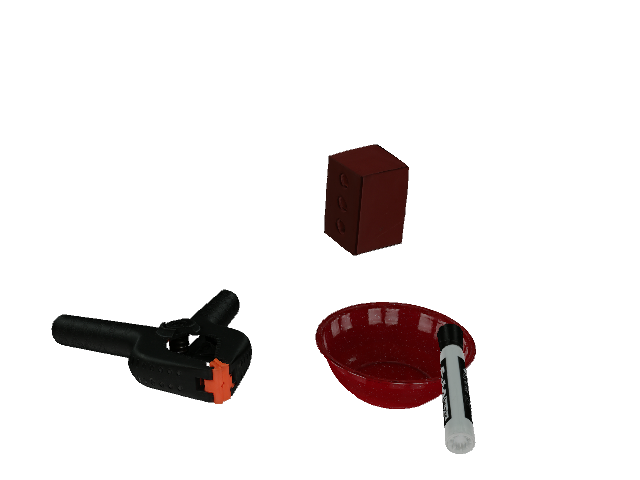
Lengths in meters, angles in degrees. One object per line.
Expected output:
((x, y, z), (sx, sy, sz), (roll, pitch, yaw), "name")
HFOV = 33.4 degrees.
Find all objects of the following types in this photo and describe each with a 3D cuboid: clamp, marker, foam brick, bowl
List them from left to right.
((-0.105, 0.080, 0.851), (0.164, 0.036, 0.210), (-11, 16, -30), "clamp")
((0.040, -0.036, 0.930), (0.051, 0.078, 0.053), (-13, 31, -28), "foam brick")
((0.074, 0.123, 1.083), (0.162, 0.055, 0.162), (2, 25, -1), "bowl")
((0.091, 0.096, 0.722), (0.020, 0.020, 0.121), (0, 32, 3), "marker")
